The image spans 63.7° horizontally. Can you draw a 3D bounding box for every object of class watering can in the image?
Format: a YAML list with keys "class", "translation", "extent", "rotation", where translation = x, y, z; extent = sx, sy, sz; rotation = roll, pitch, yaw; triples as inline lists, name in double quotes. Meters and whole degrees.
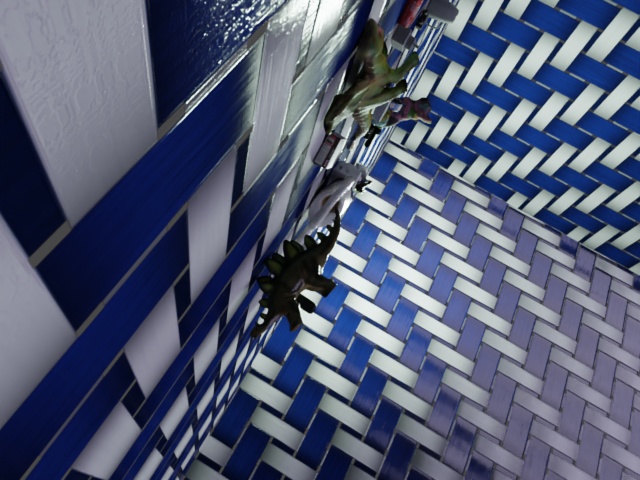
- class: "watering can"
  translation: [0.005, -0.086, 1.710]
  extent: [0.343, 0.104, 0.227]
  rotation: [-50, 180, 22]

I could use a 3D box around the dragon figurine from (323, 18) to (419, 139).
- class: "dragon figurine"
  translation: [0.085, -0.323, 1.171]
  extent: [0.246, 0.123, 0.401]
  rotation: [-37, 162, -33]

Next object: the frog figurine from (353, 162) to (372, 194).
- class: "frog figurine"
  translation: [0.175, -0.311, 2.437]
  extent: [0.134, 0.123, 0.163]
  rotation: [98, -15, -57]
